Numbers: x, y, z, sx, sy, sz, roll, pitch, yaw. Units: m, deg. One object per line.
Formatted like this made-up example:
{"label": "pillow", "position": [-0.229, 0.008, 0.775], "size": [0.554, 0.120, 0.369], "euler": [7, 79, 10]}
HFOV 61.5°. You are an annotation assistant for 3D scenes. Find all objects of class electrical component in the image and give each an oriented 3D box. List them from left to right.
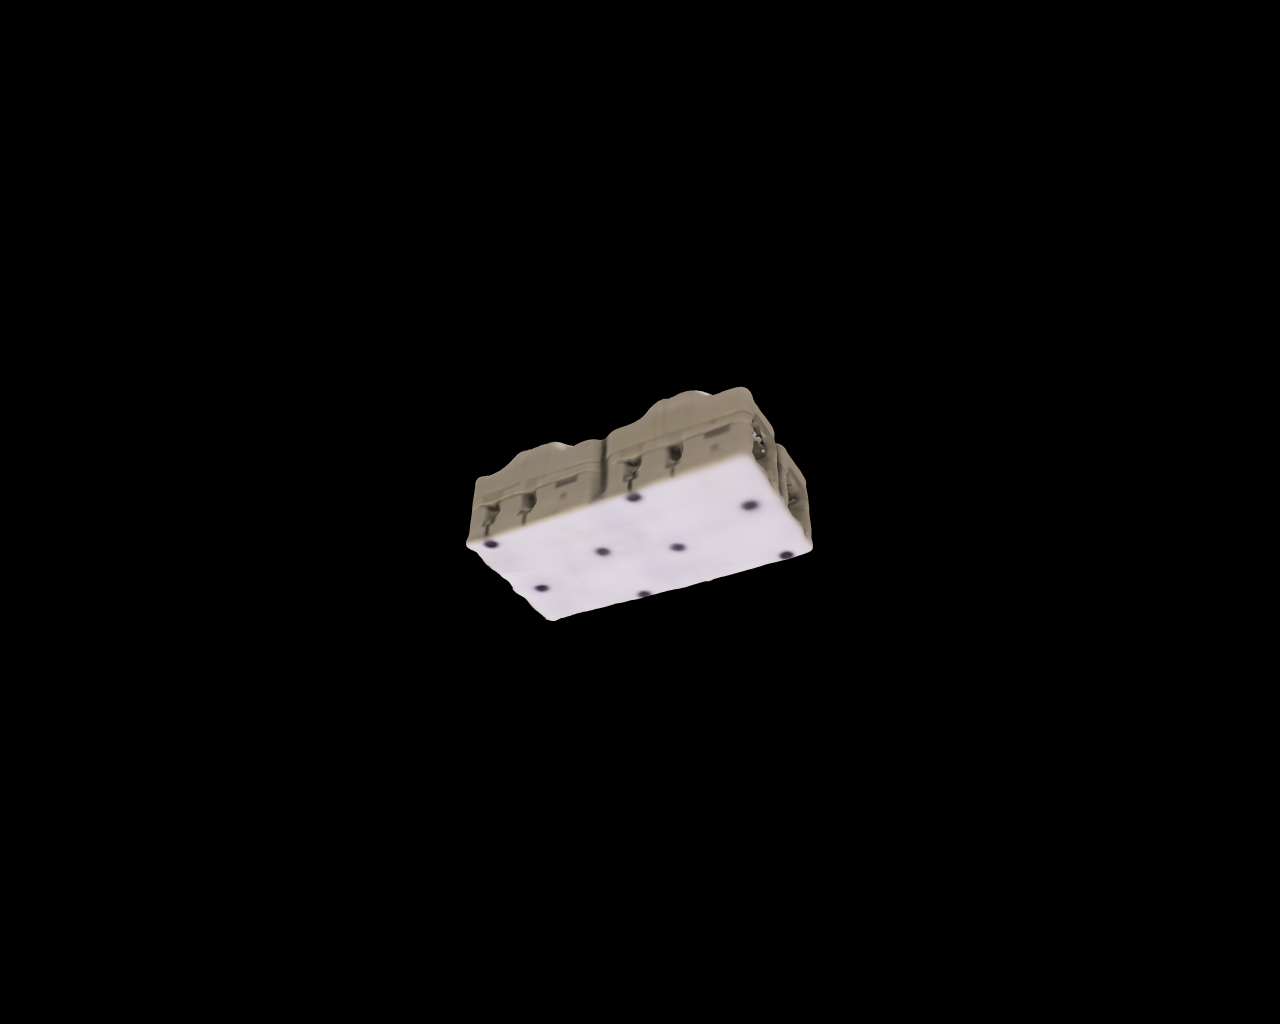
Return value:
{"label": "electrical component", "position": [0.001, -0.003, 0.650], "size": [0.186, 0.060, 0.105], "euler": [-17, -40, 22]}
